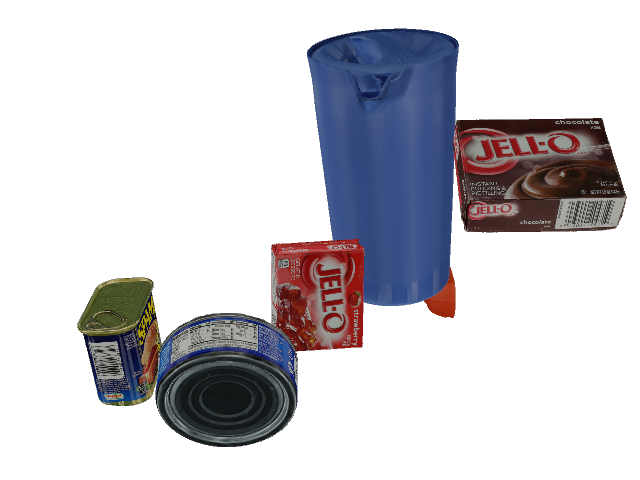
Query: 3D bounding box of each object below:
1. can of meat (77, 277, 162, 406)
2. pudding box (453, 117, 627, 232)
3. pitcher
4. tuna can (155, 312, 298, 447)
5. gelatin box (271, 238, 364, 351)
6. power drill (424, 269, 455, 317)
[{"bbox_3d":[-0.184,0.095,1.006,0.057,0.084,0.102,-4,25,5],"label":"can of meat"},{"bbox_3d":[0.156,-0.049,0.778,0.113,0.090,0.039,1,-45,-1],"label":"pudding box"},{"bbox_3d":[0.065,-0.072,0.994,0.149,0.243,0.145,-20,30,-29],"label":"pitcher"},{"bbox_3d":[-0.056,0.085,0.639,0.086,0.086,0.034,0,40,-3],"label":"tuna can"},{"bbox_3d":[-0.002,0.045,0.867,0.073,0.089,0.030,-3,21,-10],"label":"gelatin box"},{"bbox_3d":[0.059,0.058,1.233,0.187,0.057,0.184,-2,28,0],"label":"power drill"}]
